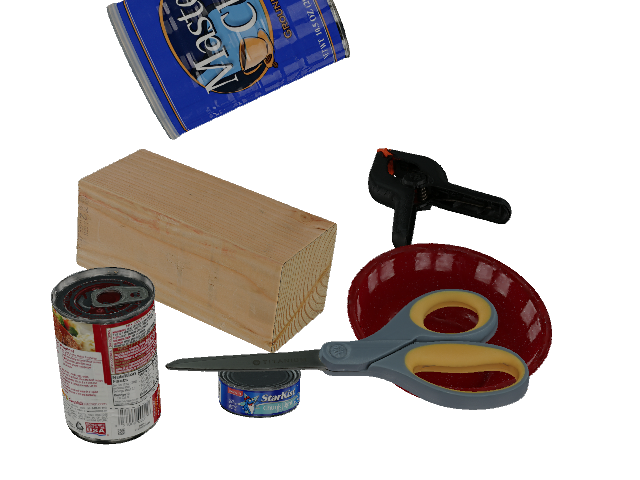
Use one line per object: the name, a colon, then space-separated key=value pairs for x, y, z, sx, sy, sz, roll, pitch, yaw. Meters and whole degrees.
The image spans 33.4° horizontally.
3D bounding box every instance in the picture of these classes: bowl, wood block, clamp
bowl: x=0.098 y=0.076 z=0.847 sx=0.162 sy=0.055 sz=0.162 roll=4 pitch=42 yaw=-4
wood block: x=-0.101 y=0.005 z=0.918 sx=0.206 sy=0.090 sz=0.090 roll=22 pitch=32 yaw=22
clamp: x=0.107 y=-0.047 z=1.049 sx=0.120 sy=0.039 sz=0.171 roll=-7 pitch=34 yaw=-12

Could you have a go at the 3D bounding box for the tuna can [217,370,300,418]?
tuna can: x=-0.063 y=0.152 z=1.102 sx=0.086 sy=0.034 sz=0.086 roll=2 pitch=15 yaw=-1

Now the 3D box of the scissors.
scissors: x=0.020 y=0.056 z=0.620 sx=0.202 sy=0.016 sz=0.096 roll=8 pitch=40 yaw=7

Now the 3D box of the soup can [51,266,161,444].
soup can: x=-0.144 y=0.079 z=0.726 sx=0.068 sy=0.102 sz=0.068 roll=1 pitch=28 yaw=-1

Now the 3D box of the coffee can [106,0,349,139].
coffee can: x=-0.064 y=-0.146 z=0.750 sx=0.140 sy=0.103 sz=0.103 roll=-25 pitch=0 yaw=-1
